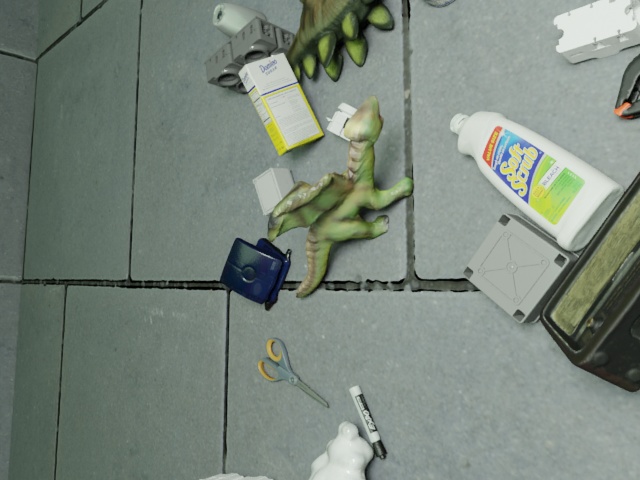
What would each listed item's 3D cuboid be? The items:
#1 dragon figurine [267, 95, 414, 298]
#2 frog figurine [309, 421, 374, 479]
[{"bbox_3d":[0.003,-0.042,0.835,0.124,0.243,0.404,45,114,31],"label":"dragon figurine"},{"bbox_3d":[0.036,0.387,0.833,0.138,0.123,0.158,-158,66,-63],"label":"frog figurine"}]
